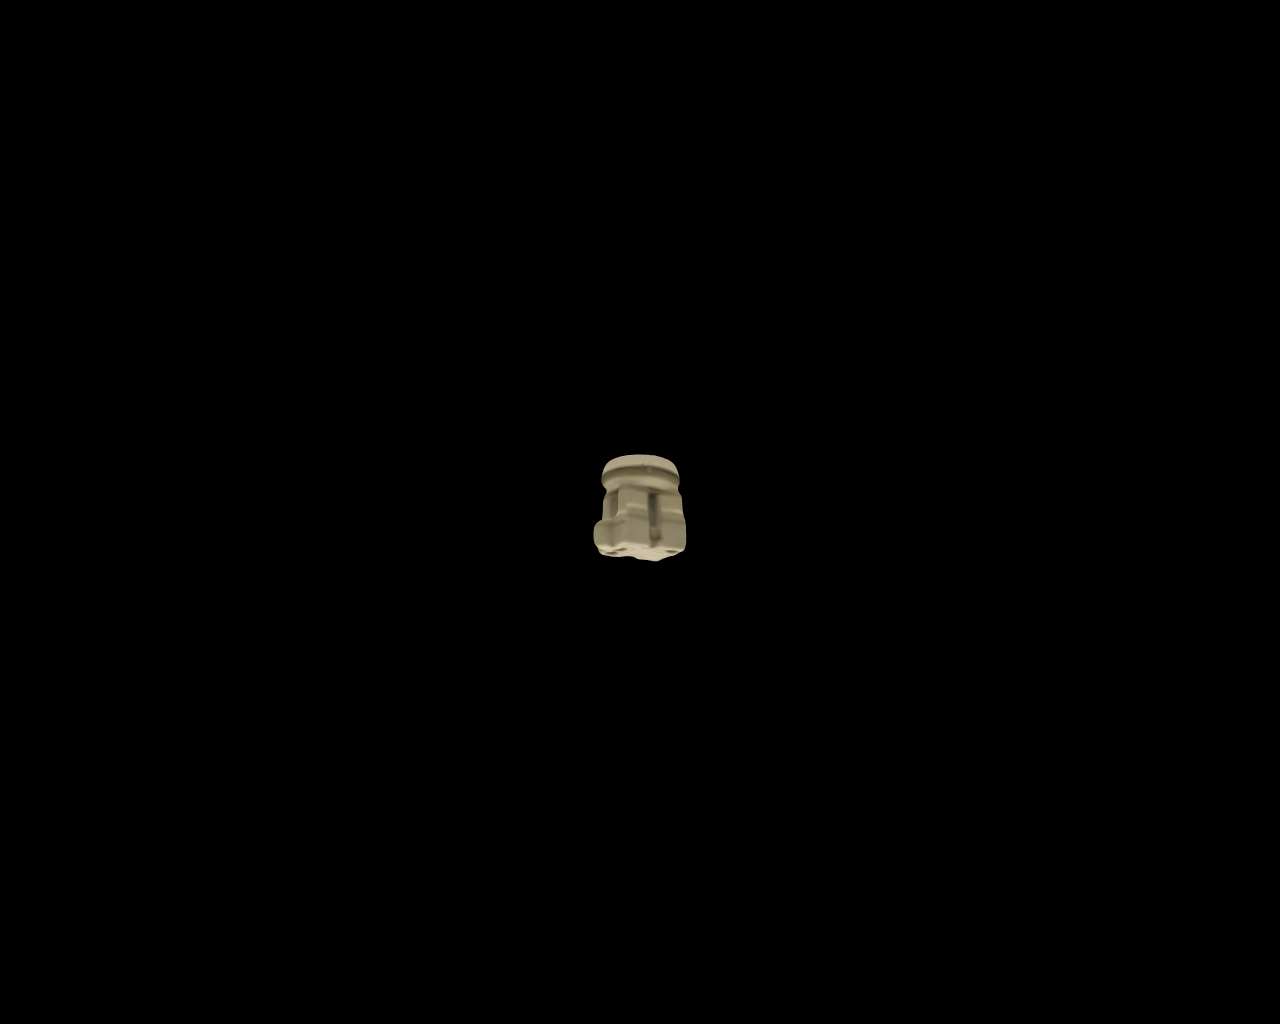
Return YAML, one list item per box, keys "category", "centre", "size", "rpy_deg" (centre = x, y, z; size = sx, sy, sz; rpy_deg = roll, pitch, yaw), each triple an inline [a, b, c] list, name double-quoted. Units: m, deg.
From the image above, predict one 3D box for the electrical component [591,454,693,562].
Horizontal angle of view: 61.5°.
- category: "electrical component"
  centre: [0.001, -0.003, 0.650]
  size: [0.066, 0.055, 0.048]
  rpy_deg: [9, -19, -29]
